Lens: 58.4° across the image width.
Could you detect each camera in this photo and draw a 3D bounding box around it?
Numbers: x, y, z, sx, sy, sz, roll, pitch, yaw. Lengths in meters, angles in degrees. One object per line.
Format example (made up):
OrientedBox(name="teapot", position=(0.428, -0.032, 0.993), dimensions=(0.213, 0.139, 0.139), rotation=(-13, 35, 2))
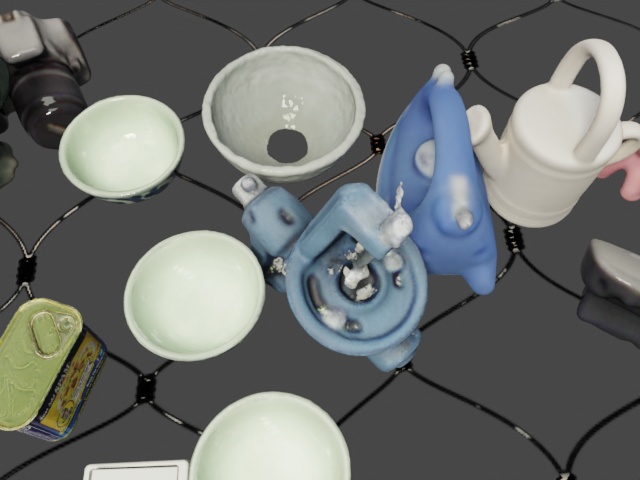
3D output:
OrientedBox(name="camera", position=(-0.315, -0.164, 0.610), dimensions=(0.143, 0.101, 0.136), rotation=(-26, 66, -14))

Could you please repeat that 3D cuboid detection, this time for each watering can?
OrientedBox(name="watering can", position=(0.219, -0.097, 0.537), dimensions=(0.173, 0.194, 0.100), rotation=(-21, 65, -12))

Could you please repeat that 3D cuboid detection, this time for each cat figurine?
OrientedBox(name="cat figurine", position=(0.357, -0.120, 0.595), dimensions=(0.067, 0.118, 0.128), rotation=(39, 68, 17))

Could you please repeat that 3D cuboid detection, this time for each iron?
OrientedBox(name="iron", position=(0.116, -0.082, 0.556), dimensions=(0.118, 0.141, 0.258), rotation=(1, 63, -1))

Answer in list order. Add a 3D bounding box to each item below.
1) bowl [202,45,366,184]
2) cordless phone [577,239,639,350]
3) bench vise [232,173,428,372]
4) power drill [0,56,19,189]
OrientedBox(name="bowl", position=(-0.037, -0.121, 0.609), dimensions=(0.167, 0.075, 0.167), rotation=(1, 63, -1))
OrientedBox(name="cordless phone", position=(0.315, 0.026, 0.481), dimensions=(0.147, 0.185, 0.094), rotation=(24, 65, 11))
OrientedBox(name="bench vise", position=(-0.001, 0.011, 0.461), dimensions=(0.207, 0.220, 0.121), rotation=(24, 65, 11))
OrientedBox(name="power drill", position=(-0.388, -0.122, 0.526), dimensions=(0.229, 0.208, 0.075), rotation=(2, 63, 0))
